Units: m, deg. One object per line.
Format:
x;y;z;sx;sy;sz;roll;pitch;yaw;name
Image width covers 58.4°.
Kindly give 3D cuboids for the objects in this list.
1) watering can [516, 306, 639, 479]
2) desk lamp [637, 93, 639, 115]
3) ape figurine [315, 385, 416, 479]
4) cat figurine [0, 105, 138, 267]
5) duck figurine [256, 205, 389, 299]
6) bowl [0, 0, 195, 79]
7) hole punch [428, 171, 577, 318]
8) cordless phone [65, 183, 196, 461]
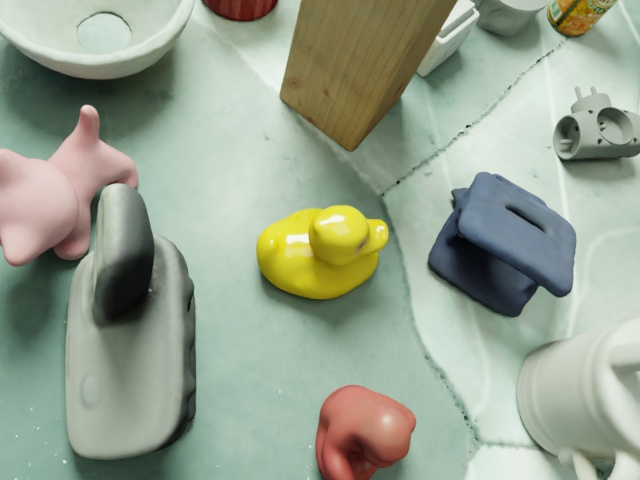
0.233;0.099;0.407;0.101;0.194;0.173;11;69;-8;watering can
0.431;-0.220;0.552;0.118;0.213;0.203;21;68;-4;desk lamp
0.036;0.138;0.405;0.078;0.092;0.076;-12;74;-16;ape figurine
-0.189;-0.038;0.403;0.067;0.117;0.128;27;68;-2;cat figurine
0.004;0.002;0.449;0.105;0.086;0.077;-1;71;-13;duck figurine
-0.188;-0.197;0.482;0.167;0.074;0.167;4;70;-11;bowl
0.159;-0.005;0.483;0.108;0.091;0.101;32;68;0;hole punch
-0.122;0.056;0.349;0.094;0.185;0.147;-5;72;-14;cordless phone
